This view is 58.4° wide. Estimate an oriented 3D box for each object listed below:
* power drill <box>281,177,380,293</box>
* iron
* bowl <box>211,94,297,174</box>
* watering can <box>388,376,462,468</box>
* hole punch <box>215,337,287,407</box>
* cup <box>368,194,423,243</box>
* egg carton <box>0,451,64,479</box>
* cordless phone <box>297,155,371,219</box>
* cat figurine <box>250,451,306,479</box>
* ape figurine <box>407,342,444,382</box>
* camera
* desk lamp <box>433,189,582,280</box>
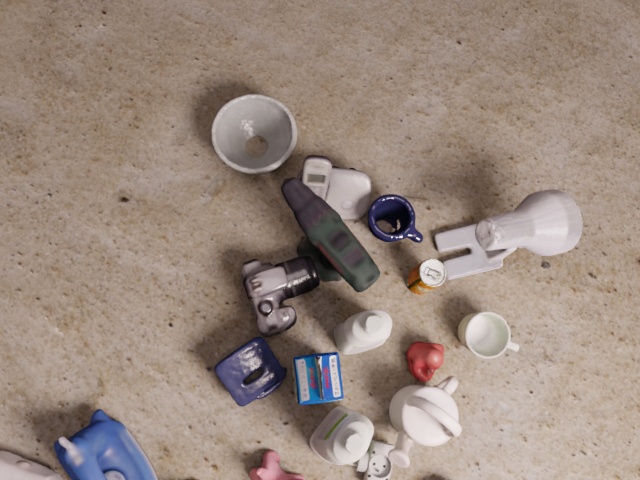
[{"bbox_3d":[0.010,0.004,1.035,0.076,0.208,0.229,-42,83,-12],"label":"power drill"},{"bbox_3d":[-0.340,0.412,0.945,0.119,0.141,0.258,-39,82,-12],"label":"iron"},{"bbox_3d":[-0.129,-0.200,1.142,0.167,0.074,0.167,1,76,-4],"label":"bowl"},{"bbox_3d":[0.183,0.309,0.983,0.101,0.194,0.173,18,76,1],"label":"watering can"},{"bbox_3d":[-0.121,0.237,1.030,0.109,0.091,0.101,-34,81,-11],"label":"hole punch"},{"bbox_3d":[0.143,-0.026,1.111,0.117,0.095,0.092,35,77,5],"label":"cup"},{"bbox_3d":[-0.513,0.426,0.966,0.150,0.069,0.107,20,76,1],"label":"egg carton"},{"bbox_3d":[0.028,-0.105,1.075,0.147,0.185,0.094,0,76,-4],"label":"cordless phone"},{"bbox_3d":[-0.059,0.425,0.976,0.127,0.117,0.067,36,77,5],"label":"cat figurine"},{"bbox_3d":[0.201,0.220,1.058,0.078,0.092,0.076,-34,81,-11],"label":"ape figurine"},{"bbox_3d":[-0.067,0.092,1.064,0.137,0.101,0.143,-19,79,-8],"label":"camera"},{"bbox_3d":[0.343,-0.005,1.060,0.203,0.213,0.118,-14,78,-7],"label":"desk lamp"}]
